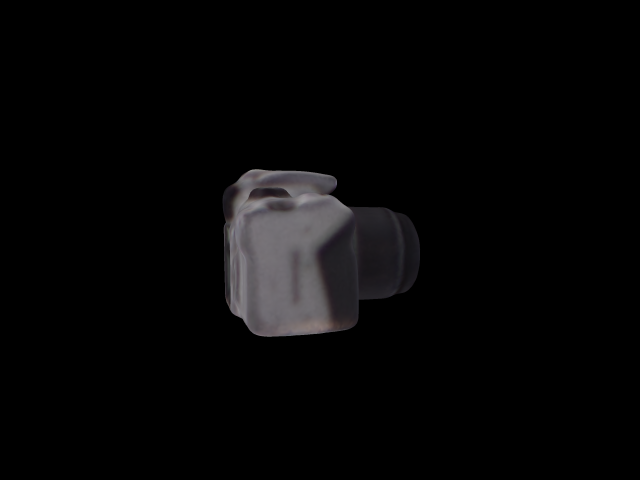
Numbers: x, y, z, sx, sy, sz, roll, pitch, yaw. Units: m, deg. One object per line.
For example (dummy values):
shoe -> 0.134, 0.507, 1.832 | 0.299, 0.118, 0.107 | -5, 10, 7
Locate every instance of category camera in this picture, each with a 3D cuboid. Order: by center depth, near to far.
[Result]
camera -> 0.004, 0.001, 0.400 | 0.137, 0.101, 0.143 | -1, 4, -15
